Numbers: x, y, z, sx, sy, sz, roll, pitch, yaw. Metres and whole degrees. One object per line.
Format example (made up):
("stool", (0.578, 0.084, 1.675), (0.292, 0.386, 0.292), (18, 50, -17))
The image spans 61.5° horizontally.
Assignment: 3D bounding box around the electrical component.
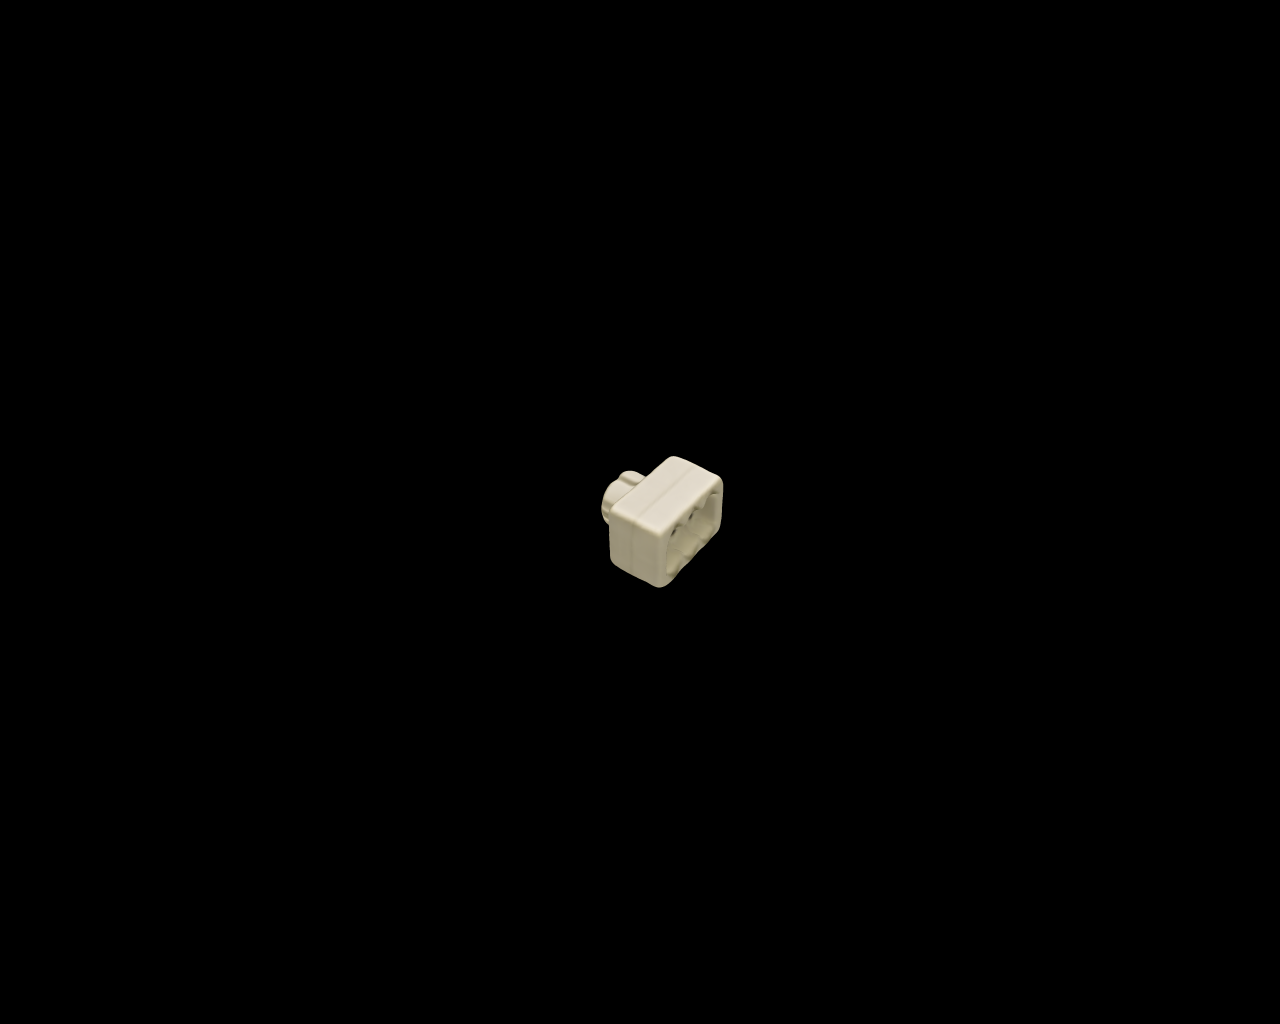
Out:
("electrical component", (0.001, -0.003, 0.650), (0.077, 0.047, 0.066), (27, 50, 26))
